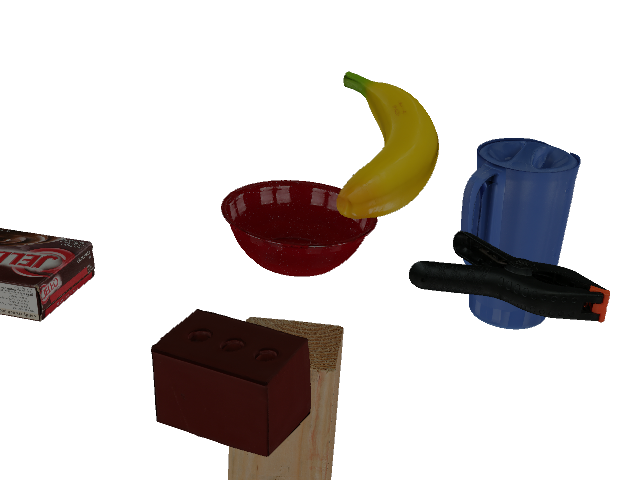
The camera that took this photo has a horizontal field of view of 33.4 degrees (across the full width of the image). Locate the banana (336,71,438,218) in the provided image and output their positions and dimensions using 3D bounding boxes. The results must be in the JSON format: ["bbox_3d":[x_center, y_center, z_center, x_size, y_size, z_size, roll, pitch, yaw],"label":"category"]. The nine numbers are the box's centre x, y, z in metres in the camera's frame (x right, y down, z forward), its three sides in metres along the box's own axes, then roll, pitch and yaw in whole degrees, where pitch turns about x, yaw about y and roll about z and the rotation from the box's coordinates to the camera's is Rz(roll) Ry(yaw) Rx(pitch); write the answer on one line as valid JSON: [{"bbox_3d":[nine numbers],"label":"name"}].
[{"bbox_3d":[0.047,-0.062,0.731,0.069,0.037,0.197,3,31,1],"label":"banana"}]

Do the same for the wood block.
[{"bbox_3d":[-0.034,0.183,0.963,0.090,0.206,0.090,6,22,3],"label":"wood block"}]

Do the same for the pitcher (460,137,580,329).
[{"bbox_3d":[0.256,-0.006,1.424,0.149,0.243,0.145,5,24,4],"label":"pitcher"}]

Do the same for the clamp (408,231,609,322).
[{"bbox_3d":[0.175,0.032,0.964,0.171,0.039,0.120,15,29,15],"label":"clamp"}]

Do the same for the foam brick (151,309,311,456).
[{"bbox_3d":[-0.051,0.081,0.615,0.078,0.051,0.052,13,28,23],"label":"foam brick"}]

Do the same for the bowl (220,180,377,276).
[{"bbox_3d":[-0.024,-0.007,1.108,0.162,0.055,0.162,5,26,-3],"label":"bowl"}]

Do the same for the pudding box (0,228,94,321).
[{"bbox_3d":[-0.261,0.026,0.899,0.114,0.039,0.090,6,24,17],"label":"pudding box"}]
